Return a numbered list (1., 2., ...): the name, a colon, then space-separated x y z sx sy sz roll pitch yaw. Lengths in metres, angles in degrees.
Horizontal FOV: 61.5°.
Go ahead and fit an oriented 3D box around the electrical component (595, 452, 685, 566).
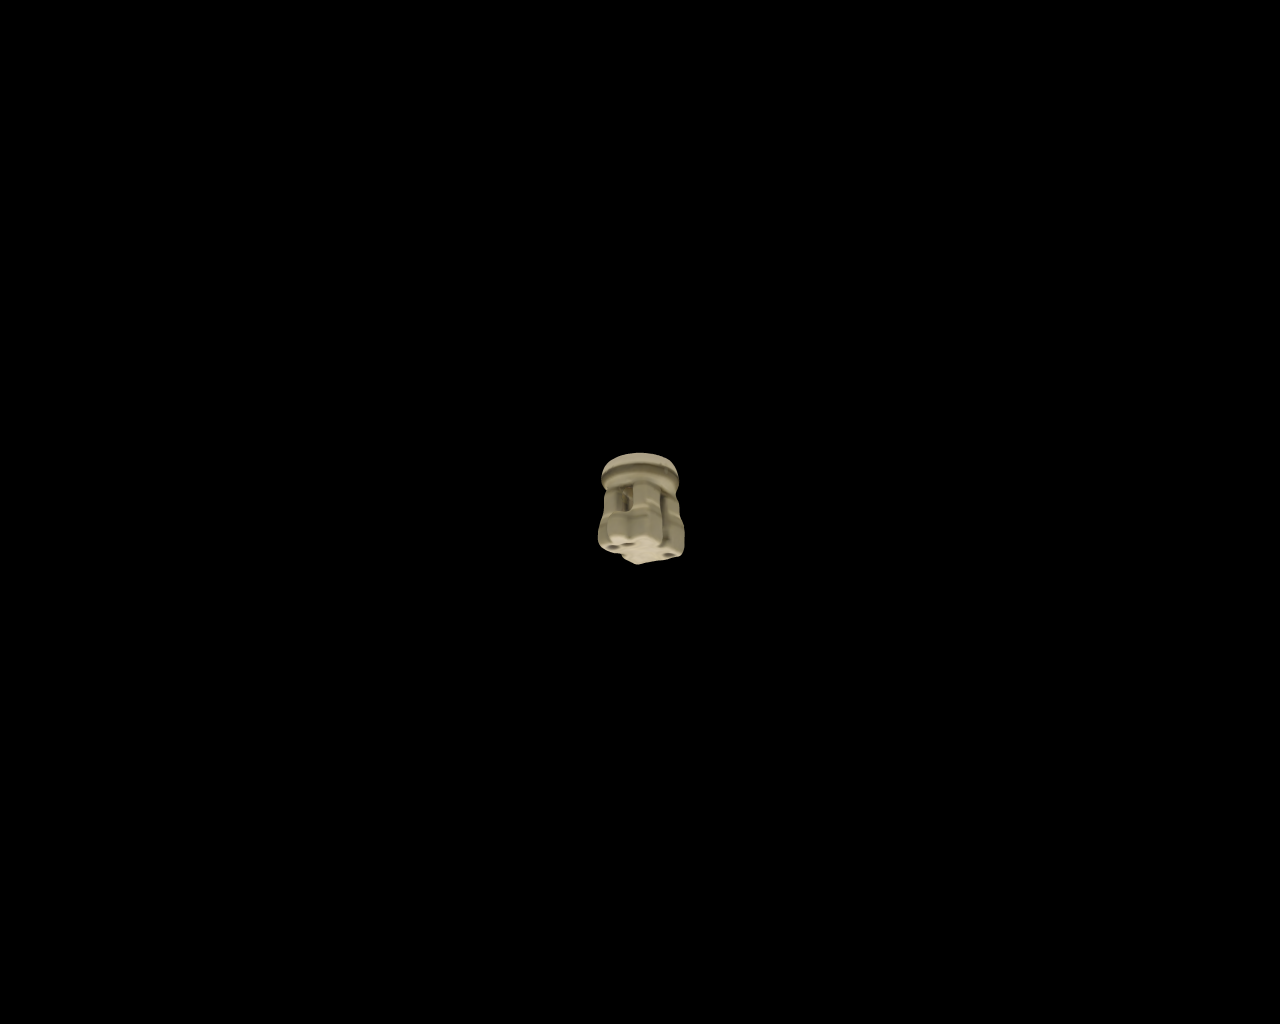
1. electrical component: 0.001 -0.003 0.650 0.048 0.055 0.066 -13 -26 29
